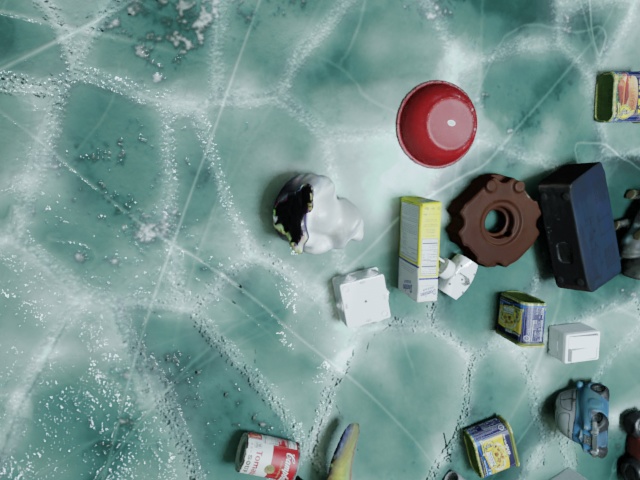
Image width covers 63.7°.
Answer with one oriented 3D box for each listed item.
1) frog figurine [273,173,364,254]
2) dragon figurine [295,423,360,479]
[{"bbox_3d":[0.003,-0.044,0.884,0.160,0.122,0.137,-4,92,-49],"label":"frog figurine"},{"bbox_3d":[0.040,0.559,0.952,0.241,0.123,0.410,33,91,-16],"label":"dragon figurine"}]
